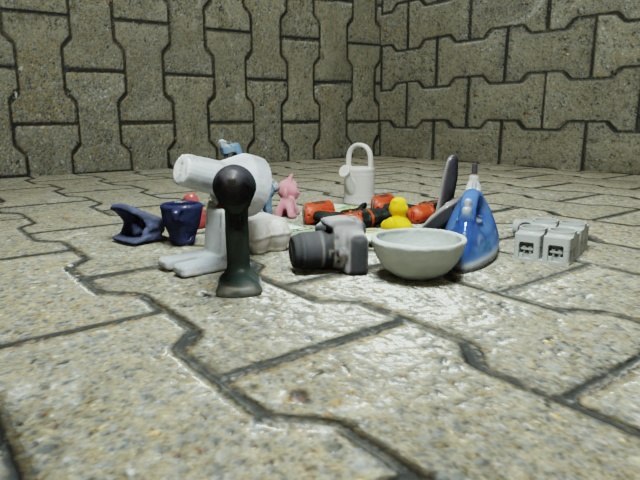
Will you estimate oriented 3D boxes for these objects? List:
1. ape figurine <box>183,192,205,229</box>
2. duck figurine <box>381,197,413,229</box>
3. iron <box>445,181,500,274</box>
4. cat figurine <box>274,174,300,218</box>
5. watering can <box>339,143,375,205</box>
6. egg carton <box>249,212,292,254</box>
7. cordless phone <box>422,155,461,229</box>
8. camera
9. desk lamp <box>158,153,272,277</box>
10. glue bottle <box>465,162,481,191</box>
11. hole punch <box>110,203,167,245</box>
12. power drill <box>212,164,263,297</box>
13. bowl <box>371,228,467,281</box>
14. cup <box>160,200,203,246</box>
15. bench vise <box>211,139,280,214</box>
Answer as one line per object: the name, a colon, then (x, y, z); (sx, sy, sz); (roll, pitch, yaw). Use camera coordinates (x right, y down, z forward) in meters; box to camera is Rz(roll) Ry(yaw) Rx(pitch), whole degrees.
ape figurine: (-0.324, -0.075, 1.447); (0.076, 0.092, 0.078); (2, 13, 11)
duck figurine: (0.186, -0.060, 1.382); (0.077, 0.086, 0.105); (6, 14, 28)
iron: (0.294, -0.034, 1.128); (0.118, 0.141, 0.259); (4, 13, 17)
cat figurine: (-0.092, -0.128, 1.628); (0.067, 0.118, 0.128); (1, 12, 5)
watering can: (0.124, -0.212, 1.826); (0.100, 0.194, 0.173); (3, 13, 13)
egg carton: (-0.134, -0.017, 1.230); (0.107, 0.069, 0.149); (-9, 15, -34)
cordless phone: (0.295, -0.107, 1.361); (0.094, 0.185, 0.148); (4, 13, 18)
camera: (0.010, 0.004, 1.057); (0.137, 0.101, 0.143); (-4, 13, -16)
desk lamp: (-0.193, -0.056, 1.071); (0.204, 0.213, 0.117); (-12, 17, -43)
glue bottle: (0.352, -0.091, 1.318); (0.037, 0.173, 0.078); (3, 13, 14)
hole punch: (-0.411, -0.042, 1.300); (0.108, 0.091, 0.101); (10, 16, 39)
power drill: (-0.133, -0.020, 0.917); (0.075, 0.208, 0.229); (-2, 12, -8)
bowl: (0.170, 0.029, 1.000); (0.167, 0.075, 0.167); (0, 12, 0)
cup: (-0.301, -0.033, 1.244); (0.091, 0.095, 0.117); (-1, 12, -3)
bench vise: (-0.214, -0.163, 1.549); (0.121, 0.220, 0.208); (9, 15, 36)
